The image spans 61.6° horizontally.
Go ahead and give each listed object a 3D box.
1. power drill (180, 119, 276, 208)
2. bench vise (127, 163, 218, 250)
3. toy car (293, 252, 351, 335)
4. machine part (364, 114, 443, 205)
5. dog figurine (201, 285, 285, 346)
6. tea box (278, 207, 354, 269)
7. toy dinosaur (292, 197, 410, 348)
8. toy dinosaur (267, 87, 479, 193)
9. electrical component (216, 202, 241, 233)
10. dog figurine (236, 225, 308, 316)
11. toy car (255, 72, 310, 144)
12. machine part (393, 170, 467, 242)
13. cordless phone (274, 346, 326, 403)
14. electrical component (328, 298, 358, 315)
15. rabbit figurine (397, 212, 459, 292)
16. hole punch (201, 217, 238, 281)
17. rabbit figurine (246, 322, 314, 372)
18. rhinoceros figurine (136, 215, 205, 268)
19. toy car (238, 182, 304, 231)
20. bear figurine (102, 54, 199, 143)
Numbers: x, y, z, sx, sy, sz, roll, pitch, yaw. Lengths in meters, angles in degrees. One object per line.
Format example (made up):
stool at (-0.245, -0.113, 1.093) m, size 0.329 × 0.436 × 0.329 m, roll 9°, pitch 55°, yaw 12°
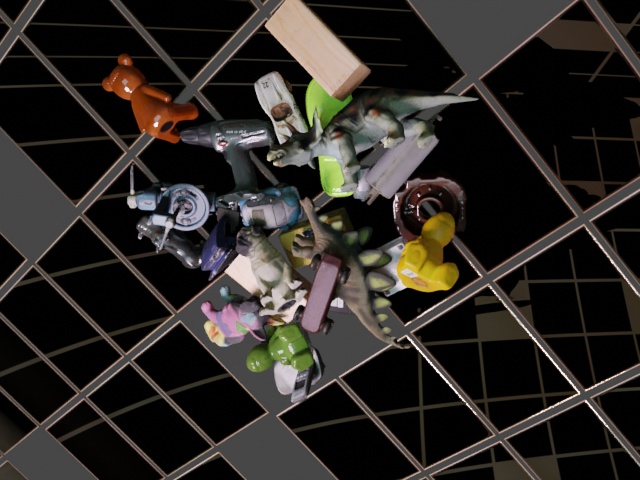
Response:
power drill at (-0.212, -0.182, 1.254) m, size 0.232 × 0.086 × 0.207 m, roll -9°, pitch 73°, yaw 10°
bench vise at (-0.362, -0.081, 1.282) m, size 0.224 × 0.241 × 0.128 m, roll 12°, pitch 111°, yaw -9°
toy car at (0.005, 0.117, 1.184) m, size 0.089 × 0.053 × 0.202 m, roll 24°, pitch 114°, yaw 16°
machine part at (0.178, -0.177, 1.179) m, size 0.079 × 0.079 × 0.243 m, roll 38°, pitch 105°, yaw -3°
dog figurine at (-0.193, 0.214, 1.374) m, size 0.219 × 0.108 × 0.191 m, roll 17°, pitch 126°, yaw 35°
tea box at (-0.003, -0.004, 1.310) m, size 0.170 × 0.068 × 0.098 m, roll -19°, pitch 107°, yaw 21°
toy dinosaur at (0.073, 0.091, 1.247) m, size 0.199 × 0.105 × 0.470 m, roll -17°, pitch 118°, yaw 16°
toy dinosaur at (0.094, -0.234, 1.082) m, size 0.405 × 0.131 × 0.192 m, roll -28°, pitch 71°, yaw 12°
electrical component at (-0.233, -0.063, 1.364) m, size 0.063 × 0.021 × 0.093 m, roll 15°, pitch 120°, yaw 8°
dog figurine at (-0.124, 0.068, 1.273) m, size 0.191 × 0.121 × 0.172 m, roll 59°, pitch 158°, yaw 26°
toy car at (-0.078, -0.281, 1.223) m, size 0.074 × 0.056 × 0.201 m, roll -22°, pitch 105°, yaw 20°
machine part at (0.252, -0.073, 1.229) m, size 0.180 × 0.056 × 0.179 m, roll 5°, pitch 114°, yaw 11°
cordless phone at (-0.065, 0.375, 1.413) m, size 0.147 × 0.184 × 0.088 m, roll -28°, pitch 107°, yaw 22°
electrical component at (0.067, 0.124, 1.351) m, size 0.134 × 0.058 × 0.114 m, roll 10°, pitch 111°, yaw 10°
rabbit figurine at (0.244, 0.024, 1.171) m, size 0.122 × 0.162 × 0.173 m, roll 24°, pitch 73°, yaw 2°
hole punch at (-0.251, 0.018, 1.343) m, size 0.092 × 0.116 × 0.142 m, roll 42°, pitch 130°, yaw -4°
rabbit figurine at (-0.114, 0.277, 1.403) m, size 0.170 × 0.159 × 0.121 m, roll -23°, pitch 104°, yaw 1°
rhinoceros figurine at (-0.382, 0.006, 1.381) m, size 0.190 × 0.112 × 0.073 m, roll 38°, pitch 117°, yaw -12°
toy car at (-0.127, -0.072, 1.294) m, size 0.162 × 0.103 × 0.109 m, roll -5°, pitch 109°, yaw 13°
bear figurine at (-0.405, -0.331, 1.265) m, size 0.196 × 0.132 × 0.120 m, roll 49°, pitch 114°, yaw 12°
